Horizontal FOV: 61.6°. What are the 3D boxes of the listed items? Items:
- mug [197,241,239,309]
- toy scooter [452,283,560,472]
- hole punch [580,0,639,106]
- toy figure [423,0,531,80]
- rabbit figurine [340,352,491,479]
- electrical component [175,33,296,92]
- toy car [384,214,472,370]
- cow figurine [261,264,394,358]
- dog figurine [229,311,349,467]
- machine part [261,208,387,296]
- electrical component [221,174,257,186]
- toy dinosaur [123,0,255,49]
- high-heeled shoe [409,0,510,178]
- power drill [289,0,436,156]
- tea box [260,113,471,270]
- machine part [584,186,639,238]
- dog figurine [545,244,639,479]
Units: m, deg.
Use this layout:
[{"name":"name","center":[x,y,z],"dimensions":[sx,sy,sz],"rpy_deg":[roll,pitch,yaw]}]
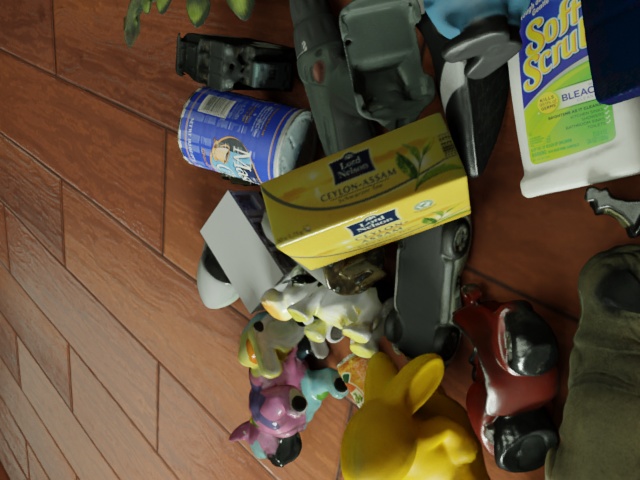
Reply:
[{"name":"mug","center":[-0.159,0.052,0.836],"dimensions":[0.110,0.081,0.107],"rpy_deg":[54,140,23]},{"name":"toy scooter","center":[0.168,0.116,0.506],"dimensions":[0.135,0.075,0.183],"rpy_deg":[-115,13,-60]},{"name":"hole punch","center":[0.230,-0.148,0.329],"dimensions":[0.116,0.092,0.142],"rpy_deg":[151,116,-78]},{"name":"toy figure","center":[0.115,-0.216,0.397],"dimensions":[0.089,0.082,0.180],"rpy_deg":[-12,76,15]},{"name":"rabbit figurine","center":[0.087,0.191,0.520],"dimensions":[0.122,0.173,0.162],"rpy_deg":[-7,73,42]},{"name":"electrical component","center":[-0.099,-0.220,0.672],"dimensions":[0.134,0.115,0.058],"rpy_deg":[30,123,40]},{"name":"toy car","center":[0.114,0.044,0.567],"dimensions":[0.074,0.056,0.201],"rpy_deg":[14,112,36]},{"name":"cow figurine","center":[0.010,0.070,0.644],"dimensions":[0.168,0.098,0.068],"rpy_deg":[14,148,34]},{"name":"dog figurine","center":[-0.070,0.218,0.770],"dimensions":[0.191,0.108,0.219],"rpy_deg":[58,137,17]},{"name":"machine part","center":[-0.001,-0.002,0.627],"dimensions":[0.243,0.079,0.079],"rpy_deg":[33,124,55]},{"name":"electrical component","center":[-0.116,-0.116,0.768],"dimensions":[0.102,0.045,0.078],"rpy_deg":[19,112,42]},{"name":"toy dinosaur","center":[-0.078,-0.361,0.589],"dimensions":[0.471,0.105,0.198],"rpy_deg":[-34,60,28]},{"name":"high-heeled shoe","center":[0.094,-0.182,0.507],"dimensions":[0.145,0.086,0.248],"rpy_deg":[4,96,44]},{"name":"power drill","center":[0.025,-0.176,0.536],"dimensions":[0.207,0.086,0.231],"rpy_deg":[-167,61,-69]},{"name":"tea box","center":[0.045,-0.037,0.490],"dimensions":[0.170,0.098,0.068],"rpy_deg":[-20,70,13]},{"name":"machine part","center":[0.265,-0.005,0.390],"dimensions":[0.139,0.084,0.039],"rpy_deg":[29,96,28]},{"name":"dog figurine","center":[0.217,0.112,0.400],"dimensions":[0.121,0.172,0.190],"rpy_deg":[-9,101,36]}]
